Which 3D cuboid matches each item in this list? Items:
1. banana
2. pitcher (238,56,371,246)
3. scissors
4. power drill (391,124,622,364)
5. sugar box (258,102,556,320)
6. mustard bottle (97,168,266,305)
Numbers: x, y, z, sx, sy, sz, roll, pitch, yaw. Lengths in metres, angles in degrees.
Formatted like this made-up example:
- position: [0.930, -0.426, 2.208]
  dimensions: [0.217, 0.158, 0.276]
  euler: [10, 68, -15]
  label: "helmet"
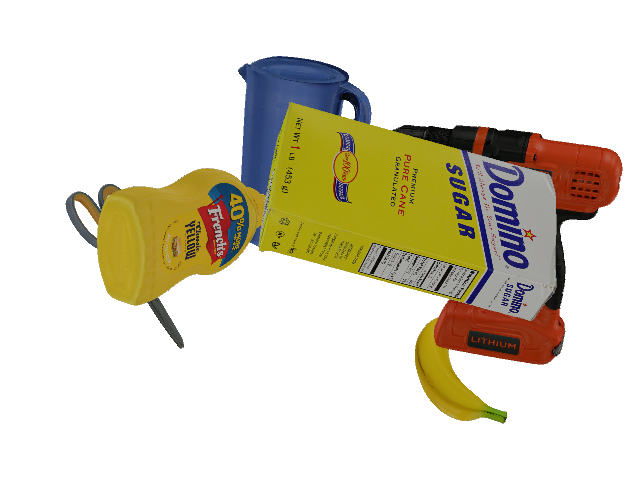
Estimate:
- position: [0.135, 0.138, 1.150]
  dimensions: [0.069, 0.037, 0.198]
  euler: [10, 26, -17]
  label: "banana"
- position: [-0.033, -0.111, 1.400]
  dimensions: [0.144, 0.243, 0.149]
  euler: [-2, 24, -22]
  label: "pitcher"
- position: [-0.199, 0.018, 1.171]
  dimensions: [0.016, 0.201, 0.096]
  euler: [-28, 21, 33]
  label: "scissors"
- position: [0.134, 0.001, 0.851]
  dimensions: [0.184, 0.188, 0.057]
  euler: [10, 29, 16]
  label: "power drill"
- position: [0.055, -0.018, 0.650]
  dimensions: [0.176, 0.093, 0.048]
  euler: [13, -38, -5]
  label: "sugar box"
- position: [-0.110, -0.013, 0.950]
  dimensions: [0.058, 0.096, 0.191]
  euler: [14, 22, 33]
  label: "mustard bottle"
